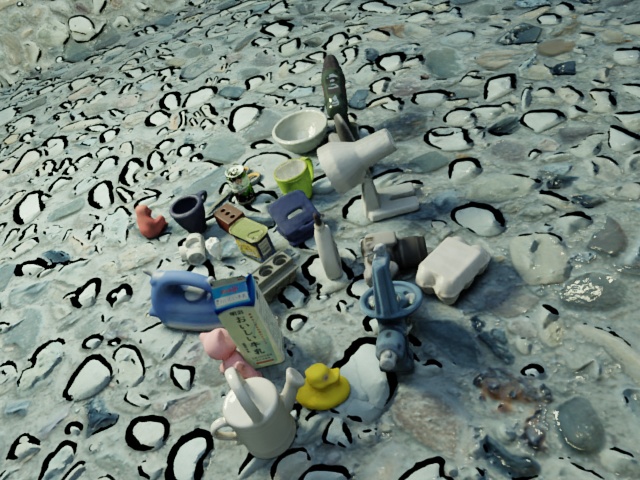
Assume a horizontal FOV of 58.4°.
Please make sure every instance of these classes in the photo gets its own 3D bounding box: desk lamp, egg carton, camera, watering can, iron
[{"bbox_3d":[0.114,-0.155,1.349,0.203,0.214,0.118,-14,42,6],"label":"desk lamp"},{"bbox_3d":[0.272,0.059,1.176,0.150,0.069,0.107,-42,47,-23],"label":"egg carton"},{"bbox_3d":[0.160,0.037,1.216,0.136,0.101,0.143,-11,43,10],"label":"camera"},{"bbox_3d":[-0.109,0.283,0.989,0.100,0.194,0.173,25,58,38],"label":"watering can"},{"bbox_3d":[-0.266,0.116,1.259,0.257,0.142,0.119,1,46,21],"label":"iron"}]

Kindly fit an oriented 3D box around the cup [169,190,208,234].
[{"bbox_3d":[-0.328,-0.067,1.508,0.091,0.095,0.118,18,54,34],"label":"cup"}]

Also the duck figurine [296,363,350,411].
[{"bbox_3d":[-0.003,0.261,1.053,0.104,0.086,0.077,-11,43,9],"label":"duck figurine"}]

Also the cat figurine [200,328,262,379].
[{"bbox_3d":[-0.181,0.226,1.131,0.067,0.118,0.127,-36,45,-17],"label":"cat figurine"}]

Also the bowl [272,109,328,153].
[{"bbox_3d":[-0.050,-0.304,1.668,0.167,0.075,0.167,-10,43,10],"label":"bowl"}]

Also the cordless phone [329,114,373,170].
[{"bbox_3d":[0.067,-0.267,1.505,0.094,0.185,0.147,-24,42,-5],"label":"cordless phone"}]

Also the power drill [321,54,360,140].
[{"bbox_3d":[0.052,-0.382,1.612,0.075,0.209,0.229,-12,43,8],"label":"power drill"}]

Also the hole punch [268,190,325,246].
[{"bbox_3d":[-0.057,-0.056,1.400,0.109,0.091,0.100,-33,44,-14],"label":"hole punch"}]

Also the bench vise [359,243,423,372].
[{"bbox_3d":[0.136,0.125,1.045,0.121,0.220,0.207,-18,42,2],"label":"bench vise"}]

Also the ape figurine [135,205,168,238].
[{"bbox_3d":[-0.466,-0.058,1.550,0.077,0.092,0.076,15,53,32],"label":"ape figurine"}]

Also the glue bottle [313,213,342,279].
[{"bbox_3d":[0.011,0.004,1.251,0.037,0.173,0.078,-12,43,9],"label":"glue bottle"}]
